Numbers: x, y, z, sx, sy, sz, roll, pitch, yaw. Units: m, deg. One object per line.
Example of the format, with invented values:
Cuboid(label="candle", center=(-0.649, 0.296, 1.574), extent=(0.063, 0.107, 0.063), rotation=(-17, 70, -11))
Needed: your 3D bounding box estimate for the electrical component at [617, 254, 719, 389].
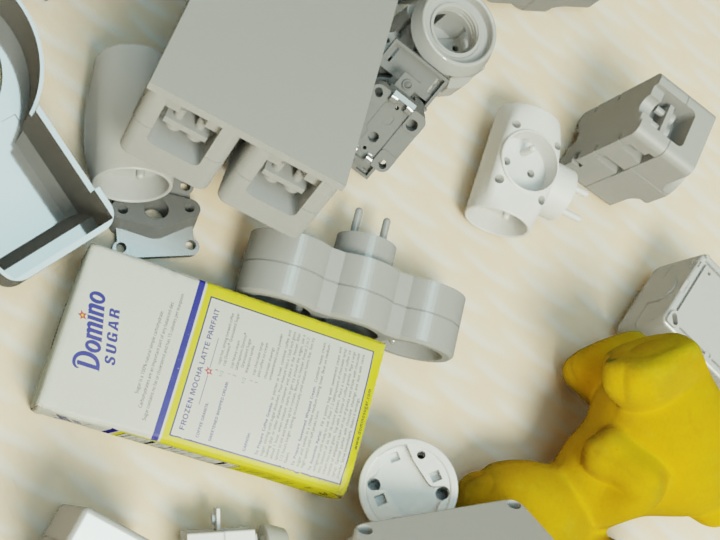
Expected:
Cuboid(label="electrical component", center=(0.230, 0.046, 0.722), extent=(0.096, 0.061, 0.061), rotation=(43, 66, -10))

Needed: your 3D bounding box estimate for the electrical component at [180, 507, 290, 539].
Cuboid(label="electrical component", center=(-0.067, 0.162, 0.581), extent=(0.055, 0.048, 0.066), rotation=(0, 80, -16))

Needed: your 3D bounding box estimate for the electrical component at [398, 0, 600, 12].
Cuboid(label="electrical component", center=(0.083, -0.236, 0.715), extent=(0.186, 0.060, 0.105), rotation=(-3, 81, -24))

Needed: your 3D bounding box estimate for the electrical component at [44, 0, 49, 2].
Cuboid(label="electrical component", center=(-0.121, -0.241, 0.602), extent=(0.060, 0.105, 0.186), rotation=(44, 67, -10))

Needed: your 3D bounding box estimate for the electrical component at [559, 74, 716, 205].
Cuboid(label="electrical component", center=(0.185, -0.082, 0.712), extent=(0.056, 0.089, 0.050), rotation=(34, 69, -14))

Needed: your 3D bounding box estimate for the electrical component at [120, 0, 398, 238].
Cuboid(label="electrical component", center=(-0.049, -0.117, 0.592), extent=(0.105, 0.060, 0.186), rotation=(27, 48, -15))

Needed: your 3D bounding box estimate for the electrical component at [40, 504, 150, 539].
Cuboid(label="electrical component", center=(-0.140, 0.160, 0.528), extent=(0.047, 0.083, 0.075), rotation=(33, 69, -14))

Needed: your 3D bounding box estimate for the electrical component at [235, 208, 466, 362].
Cuboid(label="electrical component", center=(0.000, 0.000, 0.637), extent=(0.138, 0.052, 0.073), rotation=(19, 73, -19))

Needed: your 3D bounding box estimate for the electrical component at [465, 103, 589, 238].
Cuboid(label="electrical component", center=(0.115, -0.057, 0.702), extent=(0.079, 0.044, 0.077), rotation=(25, 71, -17))

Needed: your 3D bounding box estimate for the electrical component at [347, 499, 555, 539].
Cuboid(label="electrical component", center=(0.051, 0.168, 0.557), extent=(0.113, 0.078, 0.057), rotation=(-2, 117, -28))

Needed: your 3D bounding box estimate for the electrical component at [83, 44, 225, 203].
Cuboid(label="electrical component", center=(-0.111, -0.078, 0.606), extent=(0.079, 0.043, 0.077), rotation=(11, 64, -34))

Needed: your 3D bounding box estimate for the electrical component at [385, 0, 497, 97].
Cuboid(label="electrical component", center=(0.050, -0.144, 0.684), extent=(0.078, 0.057, 0.058), rotation=(-8, 83, -24))

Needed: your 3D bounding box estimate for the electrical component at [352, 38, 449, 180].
Cuboid(label="electrical component", center=(0.013, -0.093, 0.647), extent=(0.042, 0.063, 0.081), rotation=(35, 110, -14))

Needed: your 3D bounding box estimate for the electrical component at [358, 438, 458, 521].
Cuboid(label="electrical component", center=(0.027, 0.128, 0.618), extent=(0.055, 0.047, 0.055), rotation=(0, 72, 1))
